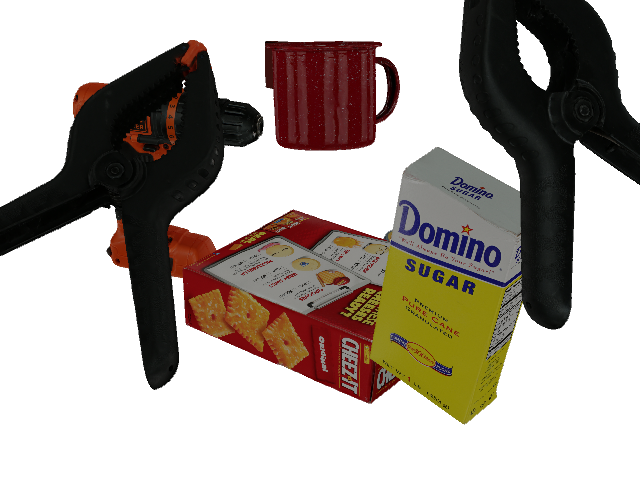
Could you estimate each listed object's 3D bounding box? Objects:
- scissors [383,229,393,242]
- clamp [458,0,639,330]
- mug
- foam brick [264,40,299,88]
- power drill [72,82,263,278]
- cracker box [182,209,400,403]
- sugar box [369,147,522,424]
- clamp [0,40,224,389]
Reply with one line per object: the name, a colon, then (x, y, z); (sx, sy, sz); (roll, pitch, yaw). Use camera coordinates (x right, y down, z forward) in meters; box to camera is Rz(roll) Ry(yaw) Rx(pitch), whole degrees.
scissors: (0.077, 0.025, 1.262); (0.201, 0.016, 0.096); (-10, 40, -44)
clamp: (0.108, -0.047, 0.495); (0.120, 0.171, 0.039); (-40, 9, -26)
mug: (0.014, -0.119, 0.864); (0.117, 0.081, 0.093); (-9, 15, -32)
foam brick: (-0.018, -0.189, 1.159); (0.078, 0.051, 0.053); (0, 11, -15)
power drill: (-0.140, -0.057, 1.017); (0.185, 0.188, 0.057); (10, 30, 16)
cracker box: (0.006, 0.054, 0.979); (0.214, 0.072, 0.163); (20, 32, 33)
sugar box: (0.089, 0.034, 0.727); (0.093, 0.176, 0.048); (32, 48, 28)
clamp: (-0.109, -0.024, 0.620); (0.165, 0.210, 0.036); (29, -21, 15)
